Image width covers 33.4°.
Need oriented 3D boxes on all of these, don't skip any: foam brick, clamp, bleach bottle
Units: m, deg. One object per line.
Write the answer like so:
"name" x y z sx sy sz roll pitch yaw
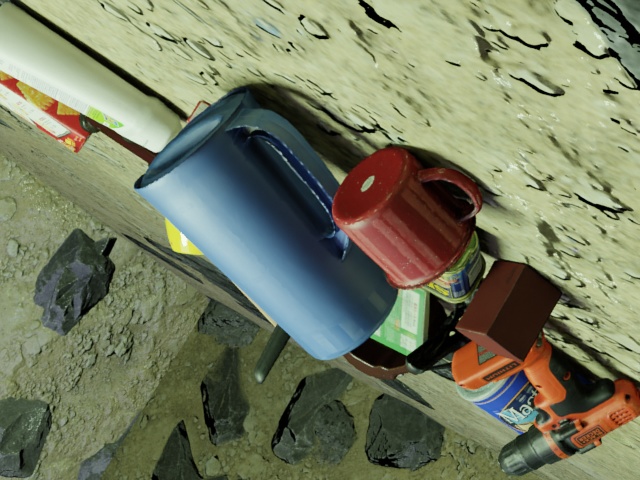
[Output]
"foam brick" 0.174 0.065 0.979 0.051 0.078 0.053 37 169 -22
"clamp" 0.158 0.090 1.178 0.039 0.120 0.171 42 -163 18
"clamp" 0.000 0.076 1.345 0.164 0.210 0.036 2 175 -11
"bleach bottle" -0.253 -0.167 1.192 0.250 0.068 0.103 31 172 -12

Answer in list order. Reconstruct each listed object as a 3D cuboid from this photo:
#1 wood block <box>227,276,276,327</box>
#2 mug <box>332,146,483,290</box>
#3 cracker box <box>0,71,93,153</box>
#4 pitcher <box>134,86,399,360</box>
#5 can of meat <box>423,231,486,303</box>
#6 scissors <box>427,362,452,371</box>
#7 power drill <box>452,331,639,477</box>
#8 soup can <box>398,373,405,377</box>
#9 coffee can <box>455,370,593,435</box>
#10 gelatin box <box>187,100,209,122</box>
"wood block" -0.084 0.021 1.401 0.206 0.091 0.090 51 176 -40
"mug" 0.072 -0.024 0.845 0.117 0.093 0.081 -21 128 39
"cracker box" -0.378 -0.205 1.368 0.213 0.072 0.164 34 170 -12
"pitcher" -0.034 -0.011 0.952 0.242 0.145 0.149 48 -173 -18
"can of meat" 0.099 0.006 0.978 0.102 0.057 0.084 28 168 19
"scissors" 0.203 0.156 1.322 0.096 0.016 0.201 12 -170 26
"power drill" 0.230 0.173 1.160 0.187 0.185 0.057 40 -152 -27
"soup can" 0.107 0.122 1.427 0.068 0.102 0.068 31 171 5
"coffee can" 0.246 0.176 1.260 0.140 0.103 0.103 34 171 -20
"gelatin box" -0.086 -0.100 1.098 0.089 0.030 0.073 29 169 16
